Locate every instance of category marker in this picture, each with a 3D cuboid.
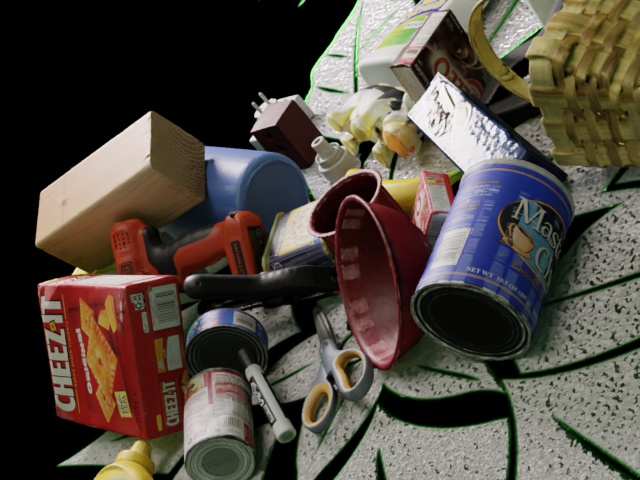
[{"bbox_3d":[-0.054,0.147,1.030,0.020,0.020,0.121,-40,45,6],"label":"marker"}]

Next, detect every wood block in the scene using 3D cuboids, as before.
[{"bbox_3d":[-0.241,-0.055,1.289,0.206,0.090,0.091,-30,47,30],"label":"wood block"}]

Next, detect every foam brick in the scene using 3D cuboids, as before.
[{"bbox_3d":[-0.041,-0.135,1.383,0.053,0.078,0.051,-7,42,49],"label":"foam brick"}]

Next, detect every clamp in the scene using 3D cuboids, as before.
[{"bbox_3d":[-0.058,0.055,1.116,0.120,0.171,0.039,125,141,-76],"label":"clamp"},{"bbox_3d":[0.247,-0.187,1.107,0.210,0.036,0.165,-47,38,10],"label":"clamp"}]

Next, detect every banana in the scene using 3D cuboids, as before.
[{"bbox_3d":[0.077,-0.055,1.166,0.069,0.037,0.198,-28,20,-32],"label":"banana"}]

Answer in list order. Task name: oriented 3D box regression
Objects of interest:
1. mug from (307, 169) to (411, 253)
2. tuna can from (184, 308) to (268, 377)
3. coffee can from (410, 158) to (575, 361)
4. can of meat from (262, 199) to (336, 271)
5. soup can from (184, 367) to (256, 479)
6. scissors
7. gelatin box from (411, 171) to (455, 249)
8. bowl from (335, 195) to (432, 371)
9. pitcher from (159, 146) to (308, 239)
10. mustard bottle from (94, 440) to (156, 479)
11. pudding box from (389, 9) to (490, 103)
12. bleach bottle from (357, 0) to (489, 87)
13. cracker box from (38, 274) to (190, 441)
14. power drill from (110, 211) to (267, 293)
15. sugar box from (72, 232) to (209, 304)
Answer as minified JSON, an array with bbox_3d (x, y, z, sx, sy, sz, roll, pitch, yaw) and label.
[{"bbox_3d":[0.043,-0.016,1.099,0.093,0.081,0.117,-43,28,-1],"label":"mug"},{"bbox_3d":[-0.096,0.113,1.098,0.086,0.086,0.033,-33,28,19],"label":"tuna can"},{"bbox_3d":[0.147,0.016,0.898,0.103,0.102,0.140,-13,40,44],"label":"coffee can"},{"bbox_3d":[-0.008,0.001,1.171,0.084,0.057,0.102,-23,34,31],"label":"can of meat"},{"bbox_3d":[-0.096,0.180,1.024,0.068,0.068,0.102,-35,29,15],"label":"soup can"},{"bbox_3d":[0.000,0.124,1.032,0.096,0.016,0.202,-54,20,-2],"label":"scissors"},{"bbox_3d":[0.105,-0.009,1.012,0.073,0.030,0.089,-93,11,-54],"label":"gelatin box"},{"bbox_3d":[0.065,0.034,0.970,0.055,0.162,0.162,-11,23,-16],"label":"bowl"},{"bbox_3d":[-0.118,-0.060,1.343,0.243,0.144,0.149,6,67,51],"label":"pitcher"},{"bbox_3d":[-0.203,0.278,1.037,0.096,0.058,0.191,-23,34,35],"label":"mustard bottle"},{"bbox_3d":[0.137,-0.183,1.178,0.039,0.113,0.090,4,53,50],"label":"pudding box"},{"bbox_3d":[0.157,-0.287,1.357,0.103,0.068,0.250,2,49,55],"label":"bleach bottle"},{"bbox_3d":[-0.229,0.123,1.176,0.071,0.164,0.214,-10,5,-39],"label":"cracker box"},{"bbox_3d":[-0.145,0.052,1.213,0.188,0.184,0.057,-14,-1,21],"label":"power drill"},{"bbox_3d":[-0.227,0.047,1.357,0.177,0.093,0.048,-16,39,40],"label":"sugar box"}]
